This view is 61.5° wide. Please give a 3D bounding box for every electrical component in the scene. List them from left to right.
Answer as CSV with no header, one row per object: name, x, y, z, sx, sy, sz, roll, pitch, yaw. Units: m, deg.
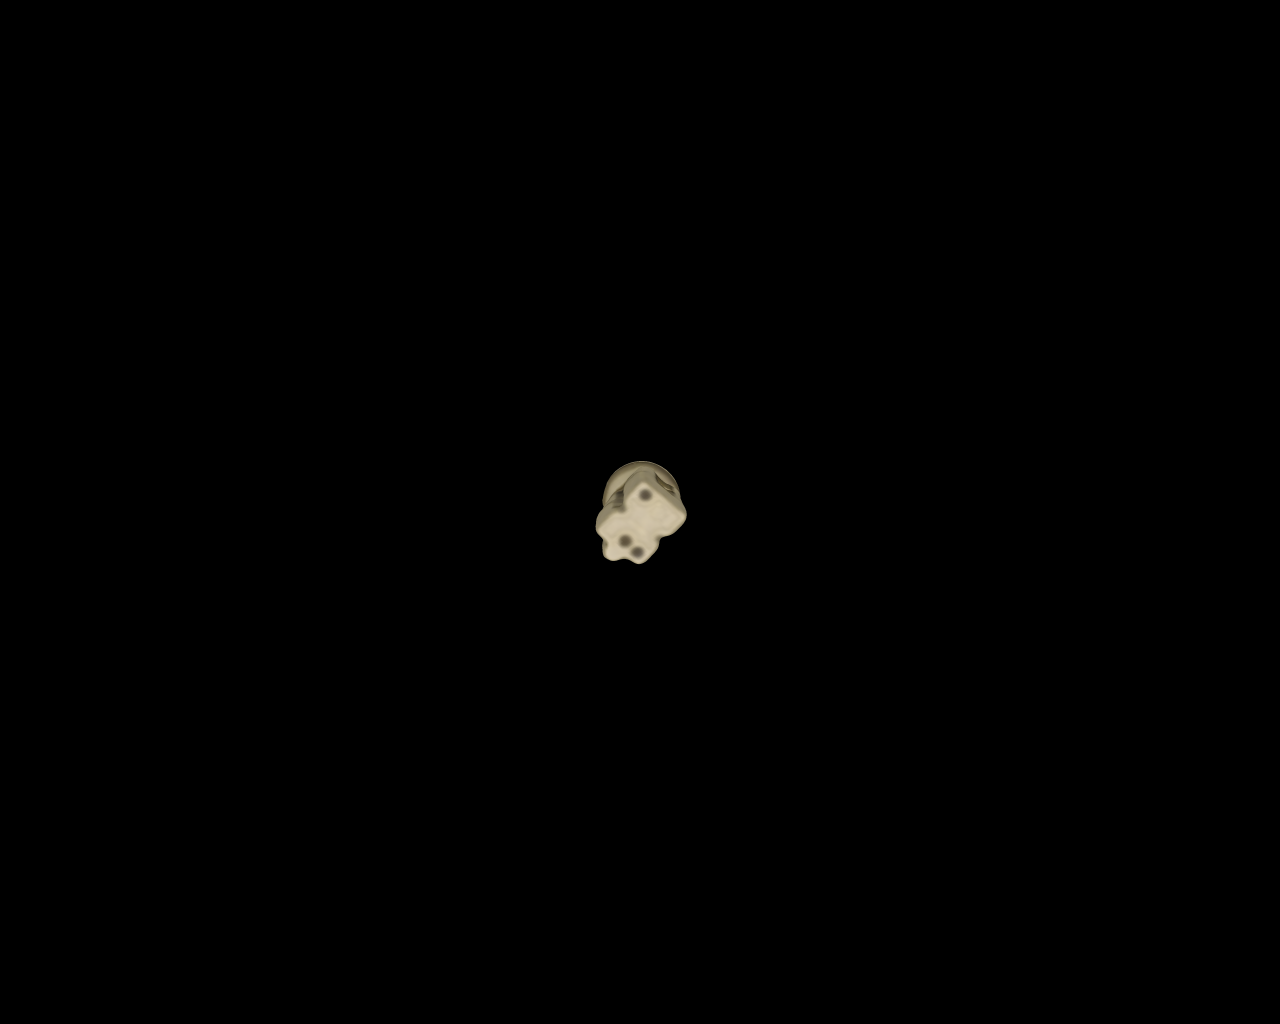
electrical component,0.001,-0.003,0.650,0.048,0.066,0.055,41,16,-14
